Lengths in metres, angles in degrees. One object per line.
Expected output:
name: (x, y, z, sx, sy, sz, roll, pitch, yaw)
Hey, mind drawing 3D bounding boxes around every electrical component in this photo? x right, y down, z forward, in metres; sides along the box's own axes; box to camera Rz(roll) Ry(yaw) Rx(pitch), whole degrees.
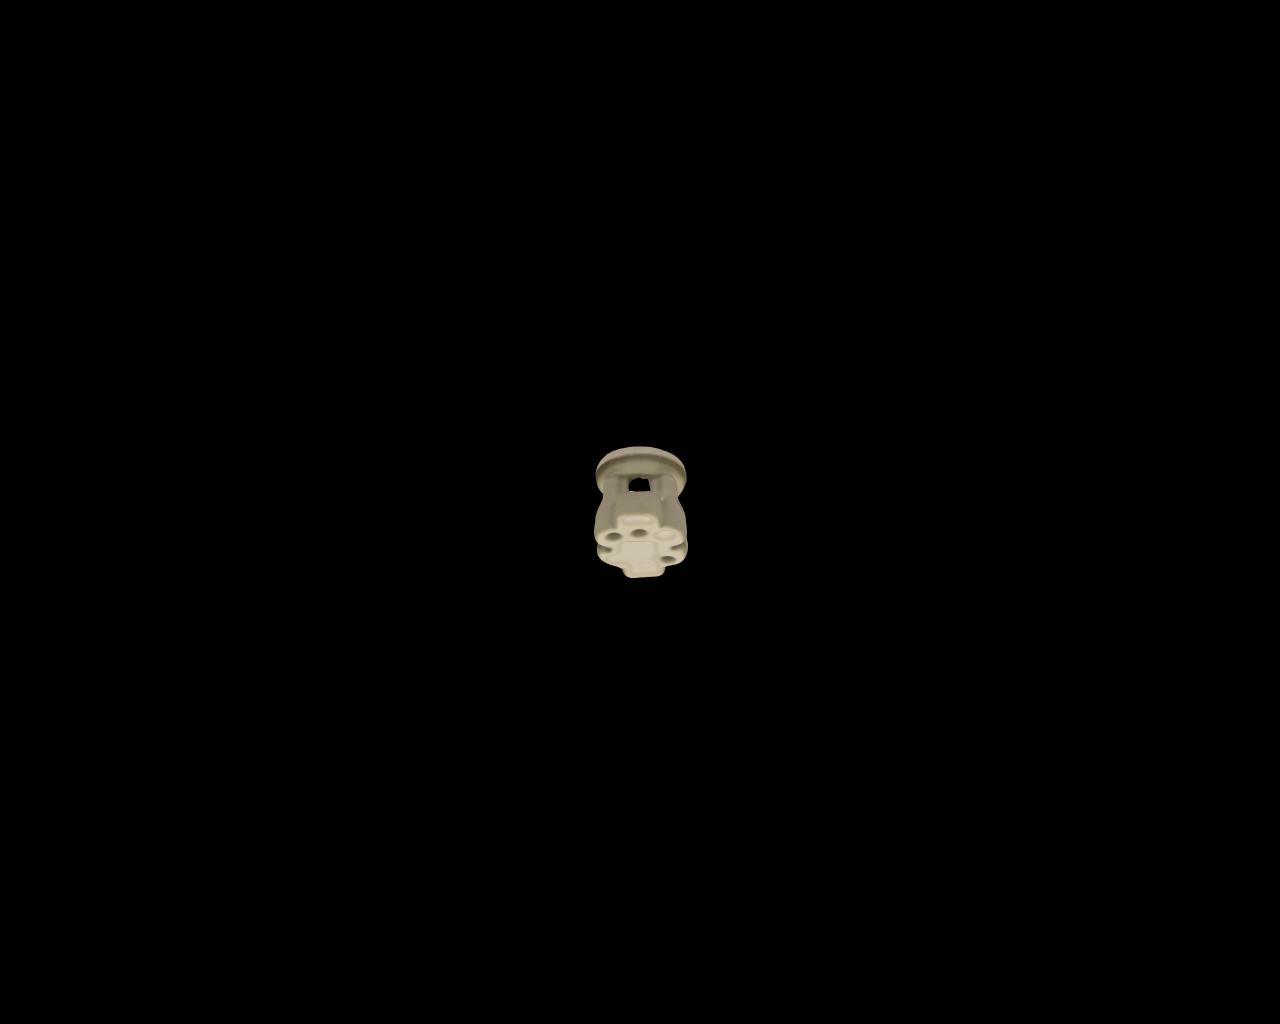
electrical component: (0.001, -0.003, 0.650, 0.058, 0.057, 0.078, -2, -31, 3)
